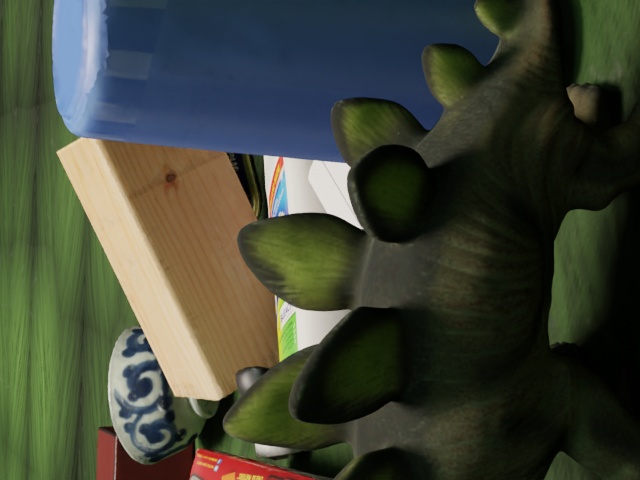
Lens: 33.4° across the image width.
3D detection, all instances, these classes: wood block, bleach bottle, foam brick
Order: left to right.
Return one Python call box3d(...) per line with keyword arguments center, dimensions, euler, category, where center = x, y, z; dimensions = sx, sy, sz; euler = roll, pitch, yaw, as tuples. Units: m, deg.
box3d(center=(-0.161, 0.200, 0.989), dimensions=(0.051, 0.078, 0.053), euler=(-3, 84, 62), category="foam brick")
box3d(center=(-0.099, 0.005, 0.789), dimensions=(0.090, 0.090, 0.206), euler=(-11, 105, 60), category="wood block")
box3d(center=(-0.005, 0.001, 0.730), dimensions=(0.103, 0.068, 0.251), euler=(112, 152, -60), category="bleach bottle")

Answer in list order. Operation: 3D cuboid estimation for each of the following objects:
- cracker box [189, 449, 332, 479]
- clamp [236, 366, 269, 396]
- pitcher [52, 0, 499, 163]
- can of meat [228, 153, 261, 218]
box3d(center=(-0.042, 0.259, 0.713), dimensions=(0.164, 0.072, 0.213), euler=(-2, 71, 53), category="cracker box")
box3d(center=(0.047, 0.087, 0.593), dimensions=(0.120, 0.171, 0.039), euler=(-55, 9, -30), category="clamp")
box3d(center=(-0.013, -0.111, 0.567), dimensions=(0.149, 0.242, 0.145), euler=(-149, 63, -65), category="pitcher")
box3d(center=(-0.104, -0.054, 0.889), dimensions=(0.058, 0.083, 0.102), euler=(-48, 49, 50), category="can of meat")
